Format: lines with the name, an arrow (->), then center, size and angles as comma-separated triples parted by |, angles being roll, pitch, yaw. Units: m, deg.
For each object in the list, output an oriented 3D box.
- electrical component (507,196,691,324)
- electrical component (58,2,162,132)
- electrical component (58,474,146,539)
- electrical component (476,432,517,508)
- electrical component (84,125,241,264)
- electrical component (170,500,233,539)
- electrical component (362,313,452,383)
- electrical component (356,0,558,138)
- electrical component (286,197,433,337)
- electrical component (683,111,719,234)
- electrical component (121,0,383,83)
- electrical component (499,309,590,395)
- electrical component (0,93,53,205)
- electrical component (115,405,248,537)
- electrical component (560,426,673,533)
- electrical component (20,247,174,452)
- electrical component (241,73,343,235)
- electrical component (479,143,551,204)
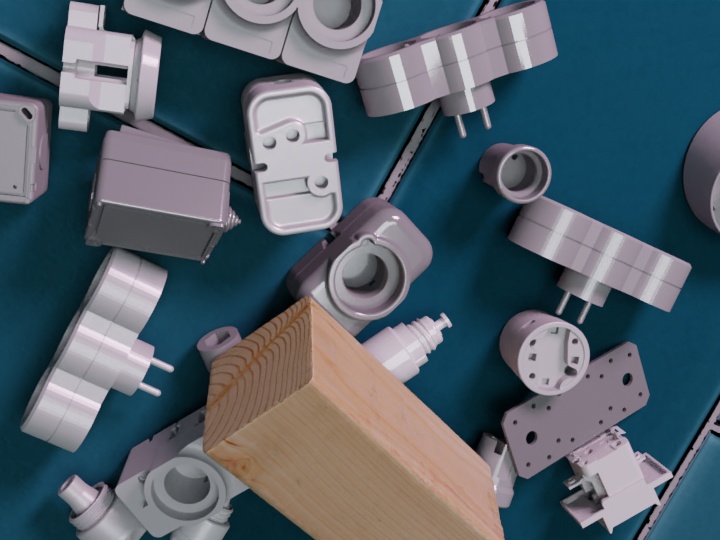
electrical component -> 0.168, 0.003, 0.784 | 0.138, 0.052, 0.073 | 23, 97, -17
electrical component -> -0.156, -0.125, 0.675 | 0.057, 0.058, 0.078 | 6, 101, -12
electrical component -> -0.181, 0.168, 0.745 | 0.043, 0.043, 0.062 | -43, 107, -1
electrical component -> 0.101, 0.150, 0.811 | 0.040, 0.040, 0.046 | 19, 92, -17
electrical component -> -0.123, -0.048, 0.690 | 0.096, 0.061, 0.061 | 10, 64, -17
electrical component -> -0.108, 0.175, 0.769 | 0.035, 0.035, 0.061 | 32, 92, -18
electrical component -> 0.031, 0.057, 0.771 | 0.078, 0.040, 0.040 | -34, 108, -4
electrical component -> 0.069, -0.127, 0.730 | 0.138, 0.052, 0.073 | -20, 107, -8
electrical component -> 0.000, 0.000, 0.740 | 0.095, 0.059, 0.053 | -44, 108, -1
electrical component -> 0.295, -0.069, 0.804 | 0.099, 0.064, 0.099 | -4, 117, -7
electrical component -> -0.065, -0.183, 0.680 | 0.150, 0.062, 0.089 | 15, 99, -16
electrical component -> 0.134, 0.059, 0.792 | 0.055, 0.047, 0.055 | -3, 104, -13
electrical component -> -0.243, -0.079, 0.666 | 0.096, 0.061, 0.061 | 6, 102, -7
electrical component -> -0.115, 0.136, 0.734 | 0.089, 0.055, 0.050 | -31, 109, 13
electrical component -> 0.193, 0.159, 0.833 | 0.081, 0.042, 0.063 | -28, 106, -6
electrical component -> -0.162, 0.060, 0.719 | 0.074, 0.052, 0.138 | 27, 95, -18
electrical component -> -0.046, -0.078, 0.707 | 0.054, 0.059, 0.095 | -9, 112, -8
electrical component -> 0.107, -0.070, 0.756 | 0.040, 0.046, 0.040 | -3, 104, -13
